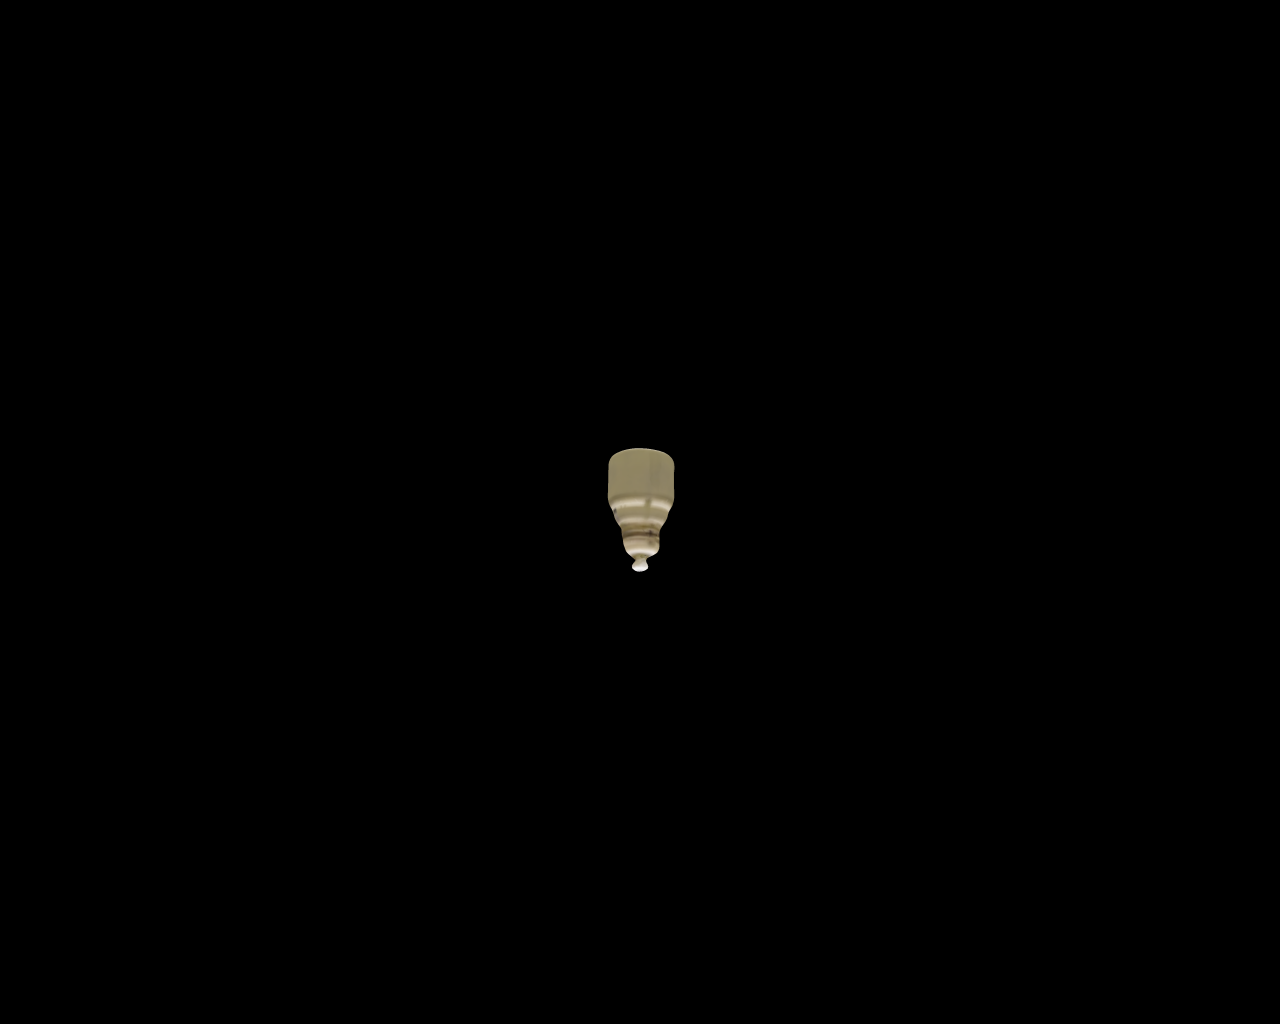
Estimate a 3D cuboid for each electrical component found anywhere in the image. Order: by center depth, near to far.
[{"bbox_3d":[0.001,-0.003,0.650,0.040,0.078,0.040,0,-15,0],"label":"electrical component"}]
